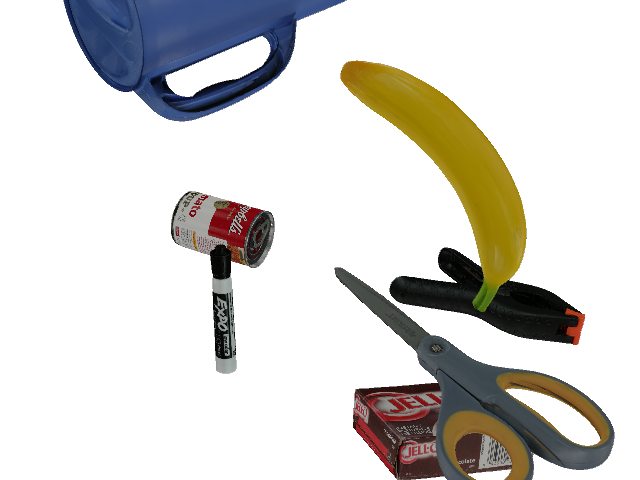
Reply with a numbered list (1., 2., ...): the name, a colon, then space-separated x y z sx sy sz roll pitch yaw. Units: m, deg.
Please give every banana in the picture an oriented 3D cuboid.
1. banana: 0.087 -0.048 0.726 0.070 0.198 0.037 -29 0 17

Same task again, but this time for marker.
1. marker: -0.086 0.061 0.943 0.020 0.121 0.020 -1 23 0

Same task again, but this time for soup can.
1. soup can: -0.113 -0.014 1.238 0.102 0.068 0.068 16 6 22

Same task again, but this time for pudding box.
1. pudding box: 0.091 0.139 0.800 0.113 0.039 0.090 0 16 -20

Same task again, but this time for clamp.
1. clamp: 0.160 0.050 0.983 0.172 0.039 0.120 18 30 16

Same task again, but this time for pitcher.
1. pitcher: -0.080 -0.212 0.894 0.242 0.149 0.145 -25 44 -29

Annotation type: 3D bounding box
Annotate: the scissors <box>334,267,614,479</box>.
1. scissors: 0.057 0.075 0.571 0.202 0.016 0.096 25 46 34
